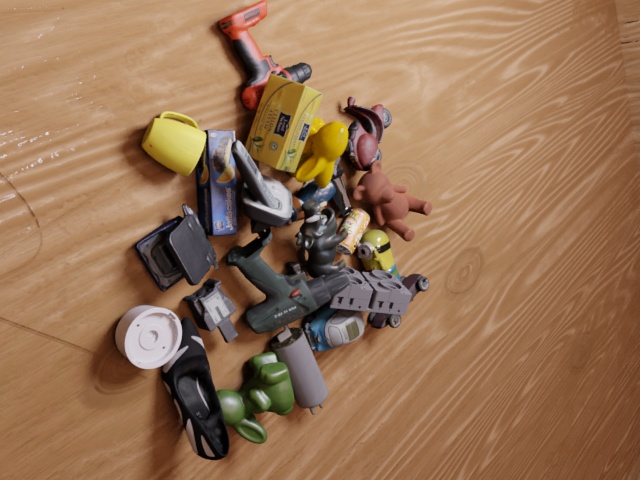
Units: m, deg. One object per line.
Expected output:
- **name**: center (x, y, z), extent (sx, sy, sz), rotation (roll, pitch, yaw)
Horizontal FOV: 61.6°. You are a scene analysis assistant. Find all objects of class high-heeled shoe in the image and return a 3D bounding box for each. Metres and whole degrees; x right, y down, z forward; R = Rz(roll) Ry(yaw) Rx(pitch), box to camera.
- **high-heeled shoe**: center (-0.219, 0.274, 0.986), extent (0.086, 0.145, 0.248), rotation (-9, 100, -41)

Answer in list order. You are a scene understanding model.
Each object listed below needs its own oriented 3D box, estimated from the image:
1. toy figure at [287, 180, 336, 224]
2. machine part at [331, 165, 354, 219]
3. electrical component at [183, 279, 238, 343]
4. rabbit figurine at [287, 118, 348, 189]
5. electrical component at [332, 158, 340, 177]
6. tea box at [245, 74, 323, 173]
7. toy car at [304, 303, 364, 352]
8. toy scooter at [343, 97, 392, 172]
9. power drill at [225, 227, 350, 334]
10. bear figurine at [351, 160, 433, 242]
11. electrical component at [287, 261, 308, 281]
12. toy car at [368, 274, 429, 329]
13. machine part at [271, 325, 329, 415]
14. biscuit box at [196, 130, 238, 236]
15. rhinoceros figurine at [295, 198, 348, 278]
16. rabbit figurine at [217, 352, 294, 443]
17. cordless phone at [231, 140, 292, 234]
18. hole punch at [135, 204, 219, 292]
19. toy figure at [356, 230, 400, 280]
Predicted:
- **toy figure**: center (-0.035, -0.080, 1.173), extent (0.154, 0.064, 0.057), rotation (-35, 134, -15)
- **machine part**: center (0.039, -0.119, 1.253), extent (0.084, 0.039, 0.138), rotation (-29, 103, -41)
- **electrical component**: center (-0.205, 0.143, 1.054), extent (0.075, 0.048, 0.119), rotation (-42, 118, -31)
- **rabbit figurine**: center (-0.015, -0.193, 1.118), extent (0.122, 0.173, 0.162), rotation (13, 79, -44)
- **electrical component**: center (0.016, -0.191, 1.224), extent (0.063, 0.021, 0.094), rotation (12, 66, -22)
- **tea box**: center (-0.075, -0.229, 1.067), extent (0.068, 0.098, 0.169), rotation (4, 109, -58)
- **toy car**: center (0.046, 0.194, 1.239), extent (0.161, 0.103, 0.109), rotation (-27, 109, -39)
- **toy scooter**: center (0.099, -0.262, 1.277), extent (0.135, 0.075, 0.184), rotation (33, 68, -37)
- **power drill**: center (-0.077, 0.073, 1.096), extent (0.232, 0.086, 0.207), rotation (-34, 119, 0)
- **bear figurine**: center (0.171, -0.096, 1.293), extent (0.120, 0.132, 0.195), rotation (-55, 147, -4)
- **electrical component**: center (-0.052, 0.098, 1.190), extent (0.078, 0.045, 0.102), rotation (-27, 109, -6)
- **toy car**: center (0.204, 0.161, 1.379), extent (0.202, 0.089, 0.053), rotation (-47, 117, -30)
- **machine part**: center (-0.043, 0.281, 1.183), extent (0.079, 0.079, 0.243), rotation (-34, 113, -34)
- **biscuit box**: center (-0.200, -0.109, 1.036), extent (0.059, 0.063, 0.202), rotation (-7, 96, -39)
- **rhinoceros figurine**: center (-0.002, -0.003, 1.154), extent (0.112, 0.073, 0.190), rotation (-18, 126, -17)
- **rabbit figurine**: center (-0.148, 0.325, 1.094), extent (0.170, 0.121, 0.158), rotation (-17, 111, -20)
- **cordless phone**: center (-0.126, -0.119, 1.040), extent (0.147, 0.089, 0.184), rotation (-94, 162, -58)
- **hole punch**: center (-0.261, 0.022, 0.988), extent (0.142, 0.092, 0.116), rotation (64, 27, -20)
- **toy figure**: center (0.149, 0.060, 1.335), extent (0.089, 0.082, 0.180), rotation (-45, 115, -43)
